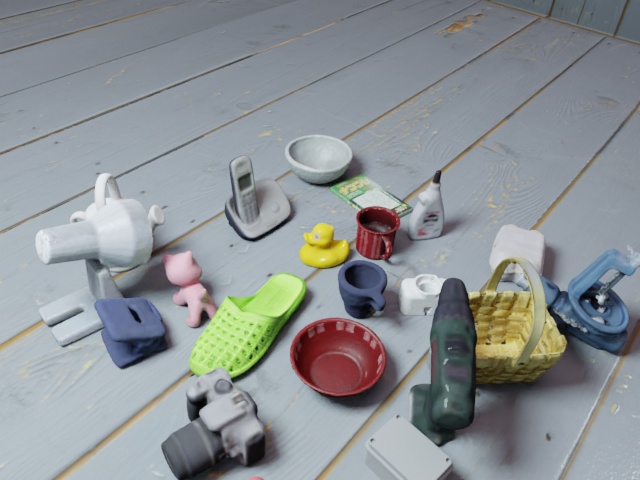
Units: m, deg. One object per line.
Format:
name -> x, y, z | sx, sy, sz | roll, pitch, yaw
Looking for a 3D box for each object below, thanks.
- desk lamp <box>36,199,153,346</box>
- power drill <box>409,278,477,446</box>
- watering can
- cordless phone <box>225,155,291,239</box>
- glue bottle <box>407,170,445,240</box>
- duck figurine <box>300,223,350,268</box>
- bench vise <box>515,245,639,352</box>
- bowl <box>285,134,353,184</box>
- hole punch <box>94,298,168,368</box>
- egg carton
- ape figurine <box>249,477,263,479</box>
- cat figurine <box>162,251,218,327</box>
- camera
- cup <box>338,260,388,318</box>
desk lamp -> -0.392, 0.046, 0.995 | 0.204, 0.214, 0.117 | -28, 50, -32
power drill -> 0.188, 0.202, 0.872 | 0.075, 0.208, 0.229 | 7, 40, 3
watering can -> -0.393, -0.042, 1.113 | 0.173, 0.194, 0.100 | -12, 43, -18
cordless phone -> -0.134, -0.106, 1.220 | 0.094, 0.185, 0.148 | 30, 47, 27
glue bottle -> 0.237, -0.076, 1.229 | 0.078, 0.173, 0.037 | -11, 43, -17
duck figurine -> 0.011, 0.004, 1.181 | 0.104, 0.086, 0.077 | -3, 41, -9
bench vise -> 0.460, 0.096, 1.012 | 0.207, 0.220, 0.121 | 8, 41, 5
bowl -> -0.005, -0.188, 1.414 | 0.167, 0.075, 0.167 | 3, 40, -2
hole punch -> -0.323, 0.143, 0.983 | 0.101, 0.091, 0.108 | -22, 47, -28
egg carton -> 0.414, 0.030, 1.201 | 0.107, 0.069, 0.150 | 16, 42, 13
ape figurine -> -0.089, 0.348, 0.764 | 0.077, 0.092, 0.076 | 15, 42, 13
cat figurine -> -0.238, 0.077, 1.048 | 0.067, 0.118, 0.127 | -23, 48, -29
camera -> -0.166, 0.272, 0.839 | 0.137, 0.101, 0.142 | -24, 48, -29
cup -> 0.082, 0.107, 1.060 | 0.092, 0.095, 0.117 | -18, 45, -24
